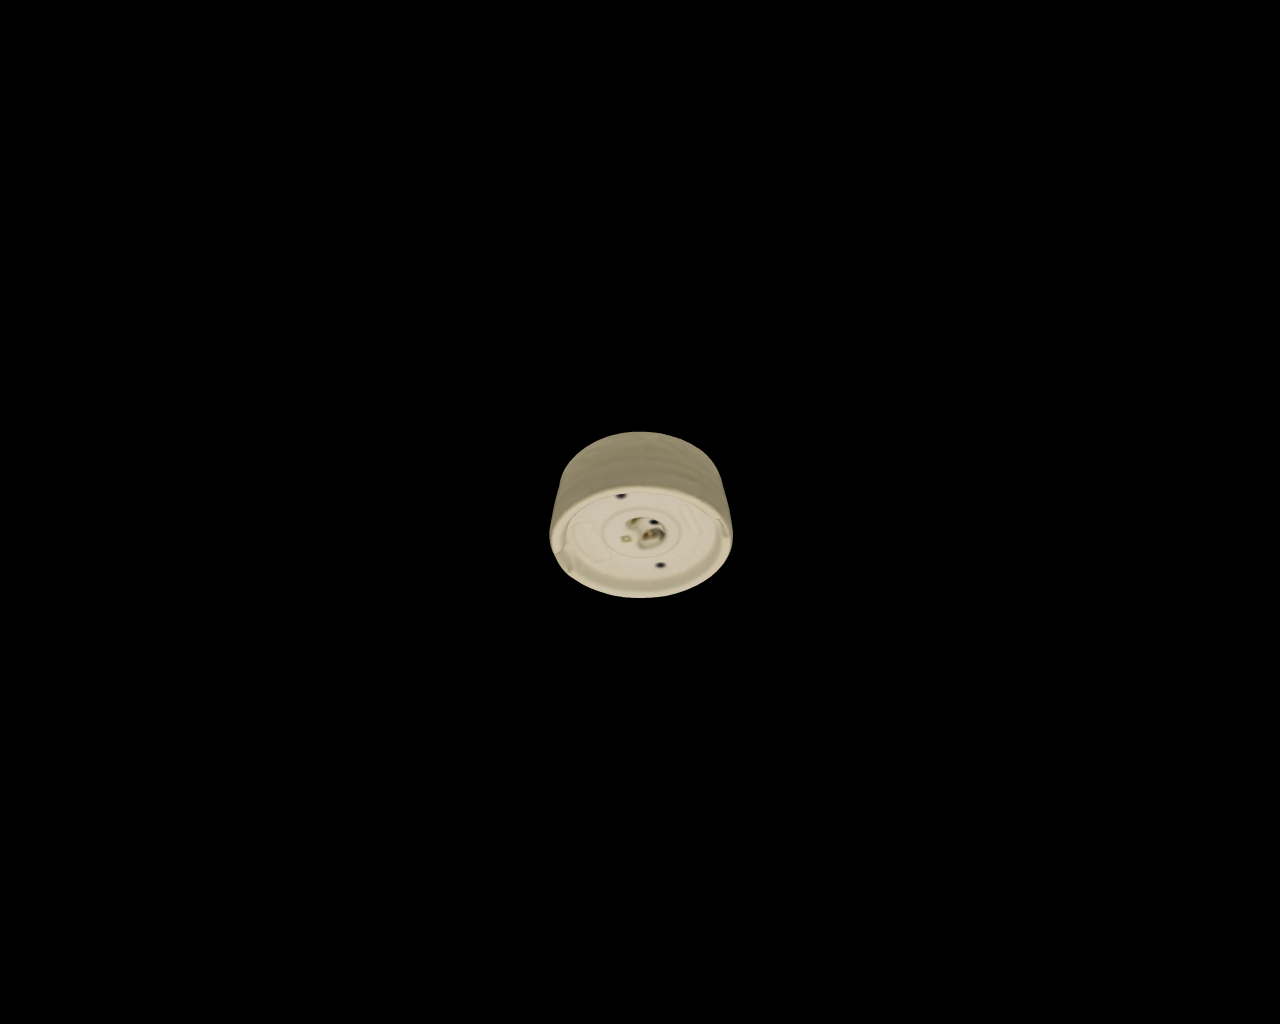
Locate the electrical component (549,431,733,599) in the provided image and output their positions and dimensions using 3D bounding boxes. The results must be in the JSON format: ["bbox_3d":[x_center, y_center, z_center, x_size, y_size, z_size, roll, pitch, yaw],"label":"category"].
[{"bbox_3d":[0.001,-0.003,0.650,0.108,0.060,0.108,0,-40,0],"label":"electrical component"}]
